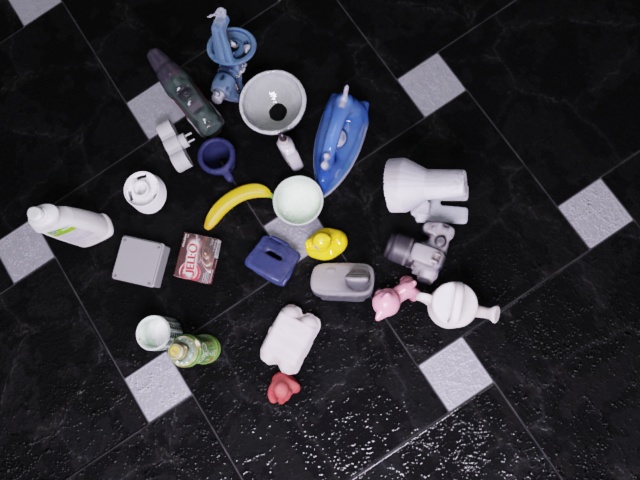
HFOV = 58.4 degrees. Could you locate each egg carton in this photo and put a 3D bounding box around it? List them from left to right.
[{"bbox_3d":[-0.070,0.230,1.332,0.107,0.069,0.150,25,84,9],"label":"egg carton"}]

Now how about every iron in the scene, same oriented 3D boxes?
[{"bbox_3d":[0.036,-0.235,1.359,0.118,0.141,0.258,15,83,8],"label":"iron"}]

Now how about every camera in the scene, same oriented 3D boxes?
[{"bbox_3d":[0.225,0.016,1.322,0.136,0.101,0.143,20,83,8],"label":"camera"}]

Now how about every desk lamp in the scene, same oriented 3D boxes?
[{"bbox_3d":[0.243,-0.110,1.283,0.203,0.213,0.118,2,81,6],"label":"desk lamp"}]

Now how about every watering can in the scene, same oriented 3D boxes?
[{"bbox_3d":[0.300,0.141,1.247,0.172,0.194,0.101,-9,80,4],"label":"watering can"}]

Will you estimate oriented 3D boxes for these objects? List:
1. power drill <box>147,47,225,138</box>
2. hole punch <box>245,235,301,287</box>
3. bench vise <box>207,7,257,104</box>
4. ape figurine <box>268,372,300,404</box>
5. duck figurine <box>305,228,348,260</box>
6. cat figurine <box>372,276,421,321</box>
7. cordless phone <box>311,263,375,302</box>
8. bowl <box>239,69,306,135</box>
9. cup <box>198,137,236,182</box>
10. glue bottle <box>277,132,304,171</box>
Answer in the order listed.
[{"bbox_3d":[-0.309,-0.333,1.374,0.075,0.208,0.229,-40,79,-1],"label":"power drill"},{"bbox_3d":[-0.111,0.045,1.354,0.108,0.091,0.101,28,85,9],"label":"hole punch"},{"bbox_3d":[-0.215,-0.440,1.376,0.121,0.220,0.207,-4,81,5],"label":"bench vise"},{"bbox_3d":[-0.085,0.340,1.305,0.077,0.092,0.076,-6,80,5],"label":"ape figurine"},{"bbox_3d":[0.012,0.005,1.351,0.104,0.086,0.077,-12,80,4],"label":"duck figurine"},{"bbox_3d":[0.168,0.130,1.300,0.128,0.118,0.067,-34,79,0],"label":"cat figurine"},{"bbox_3d":[0.048,0.088,1.284,0.147,0.185,0.094,-2,81,5],"label":"cordless phone"},{"bbox_3d":[-0.112,-0.331,1.422,0.167,0.075,0.167,-1,81,5],"label":"bowl"},{"bbox_3d":[-0.236,-0.184,1.401,0.091,0.095,0.117,-32,79,0],"label":"cup"},{"bbox_3d":[-0.077,-0.219,1.351,0.037,0.173,0.078,-33,79,0],"label":"glue bottle"}]
